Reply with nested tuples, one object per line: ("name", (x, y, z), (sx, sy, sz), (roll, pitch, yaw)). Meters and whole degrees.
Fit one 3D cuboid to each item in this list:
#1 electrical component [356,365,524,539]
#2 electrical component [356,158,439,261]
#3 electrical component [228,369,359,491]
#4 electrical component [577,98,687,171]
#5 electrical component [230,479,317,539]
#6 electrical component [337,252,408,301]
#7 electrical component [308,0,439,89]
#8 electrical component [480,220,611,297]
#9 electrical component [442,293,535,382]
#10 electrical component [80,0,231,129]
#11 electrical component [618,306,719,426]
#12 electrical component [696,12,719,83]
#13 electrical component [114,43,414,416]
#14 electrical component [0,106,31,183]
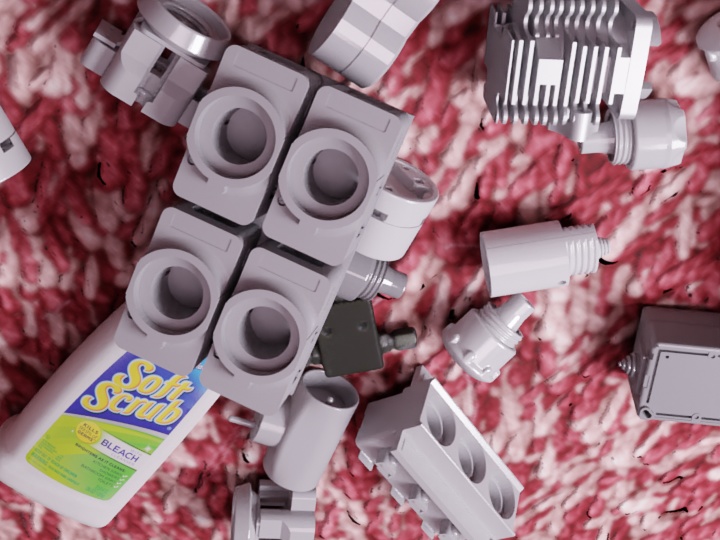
("electrical component", (0.056, 0.139, 0.764), (0.063, 0.078, 0.121), (-21, 121, 33))
("electrical component", (0.014, -0.039, 0.670), (0.055, 0.055, 0.047), (19, 120, -13))
("electrical component", (-0.051, 0.107, 0.751), (0.079, 0.044, 0.077), (19, 116, -13))
("electrical component", (0.166, -0.082, 0.660), (0.062, 0.043, 0.043), (-4, 119, 1))
("electrical component", (-0.065, 0.186, 0.787), (0.057, 0.058, 0.078), (4, 118, -9))
("electrical component", (0.000, 0.000, 0.696), (0.062, 0.043, 0.043), (22, 116, -16))
("electrical component", (0.011, -0.175, 0.594), (0.074, 0.052, 0.138), (31, 114, -19))
("electrical component", (0.121, -0.010, 0.698), (0.081, 0.043, 0.043), (-9, 119, 1))
("electrical component", (0.090, 0.041, 0.725), (0.048, 0.048, 0.062), (40, 103, -22))
("electrical component", (-0.110, -0.124, 0.613), (0.078, 0.058, 0.057), (30, 116, -18))
("electrical component", (0.225, 0.064, 0.739), (0.096, 0.061, 0.061), (5, 119, 2))
("electrical component", (0.231, -0.124, 0.642), (0.048, 0.048, 0.062), (-24, 124, 10))
("electrical component", (-0.057, -0.023, 0.617), (0.105, 0.060, 0.186), (24, 103, 3))
("electrical component", (-0.230, -0.075, 0.634), (0.055, 0.055, 0.047), (-19, 115, 7))
